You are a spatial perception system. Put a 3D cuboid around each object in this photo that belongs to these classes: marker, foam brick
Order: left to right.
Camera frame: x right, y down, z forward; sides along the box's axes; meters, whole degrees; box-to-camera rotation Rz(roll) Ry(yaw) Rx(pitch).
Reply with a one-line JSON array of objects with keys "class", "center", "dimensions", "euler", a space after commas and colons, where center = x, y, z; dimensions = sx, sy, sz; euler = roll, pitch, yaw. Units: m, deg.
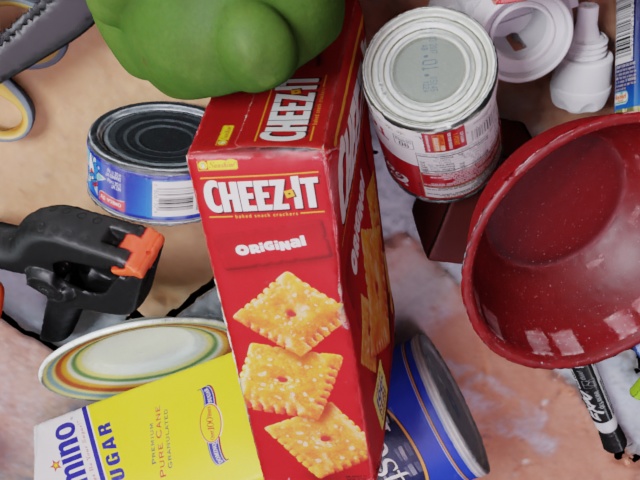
[{"class": "foam brick", "center": [0.095, -0.030, 0.646], "dimensions": [0.053, 0.051, 0.078], "euler": [8, 123, -15]}, {"class": "marker", "center": [0.203, 0.116, 0.784], "dimensions": [0.020, 0.020, 0.121], "euler": [-24, 125, 8]}]

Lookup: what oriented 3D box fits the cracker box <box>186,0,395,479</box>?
[{"class": "cracker box", "center": [-0.004, 0.001, 0.577], "dimensions": [0.072, 0.164, 0.214], "euler": [-2, 126, 9]}]

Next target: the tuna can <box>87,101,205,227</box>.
[{"class": "tuna can", "center": [-0.085, -0.044, 0.587], "dimensions": [0.086, 0.086, 0.034], "euler": [0, 123, -9]}]

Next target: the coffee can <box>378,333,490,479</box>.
[{"class": "coffee can", "center": [0.029, 0.139, 0.721], "dimensions": [0.140, 0.103, 0.102], "euler": [-27, 124, 10]}]

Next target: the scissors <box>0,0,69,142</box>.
[{"class": "scissors", "center": [-0.215, -0.130, 0.549], "dimensions": [0.096, 0.016, 0.201], "euler": [-36, 122, 14]}]

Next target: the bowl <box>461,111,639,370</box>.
[{"class": "bowl", "center": [0.142, -0.008, 0.587], "dimensions": [0.162, 0.055, 0.162], "euler": [-9, 124, -14]}]

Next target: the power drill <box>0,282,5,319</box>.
[{"class": "power drill", "center": [-0.262, 0.073, 0.630], "dimensions": [0.184, 0.057, 0.188], "euler": [32, 129, -23]}]

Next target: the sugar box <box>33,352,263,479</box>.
[{"class": "sugar box", "center": [-0.102, 0.140, 0.692], "dimensions": [0.176, 0.093, 0.048], "euler": [-21, 145, 12]}]

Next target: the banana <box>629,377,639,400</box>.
[{"class": "banana", "center": [0.314, 0.061, 0.756], "dimensions": [0.198, 0.037, 0.069], "euler": [-15, 144, 3]}]

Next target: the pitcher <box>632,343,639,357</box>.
[{"class": "pitcher", "center": [0.284, -0.012, 0.649], "dimensions": [0.243, 0.145, 0.149], "euler": [-42, 141, 15]}]

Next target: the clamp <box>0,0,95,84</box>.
[{"class": "clamp", "center": [-0.123, -0.164, 0.520], "dimensions": [0.164, 0.036, 0.210], "euler": [16, 113, -19]}]

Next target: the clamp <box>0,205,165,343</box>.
[{"class": "clamp", "center": [-0.157, 0.010, 0.602], "dimensions": [0.120, 0.039, 0.172], "euler": [35, 146, -28]}]

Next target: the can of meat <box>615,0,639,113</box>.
[{"class": "can of meat", "center": [0.212, -0.107, 0.585], "dimensions": [0.102, 0.057, 0.084], "euler": [1, 91, -9]}]

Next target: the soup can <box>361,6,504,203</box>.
[{"class": "soup can", "center": [0.061, -0.067, 0.554], "dimensions": [0.068, 0.068, 0.102], "euler": [-19, 160, 4]}]

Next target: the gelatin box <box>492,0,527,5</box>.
[{"class": "gelatin box", "center": [0.113, -0.151, 0.541], "dimensions": [0.073, 0.089, 0.030], "euler": [-8, 125, -4]}]
